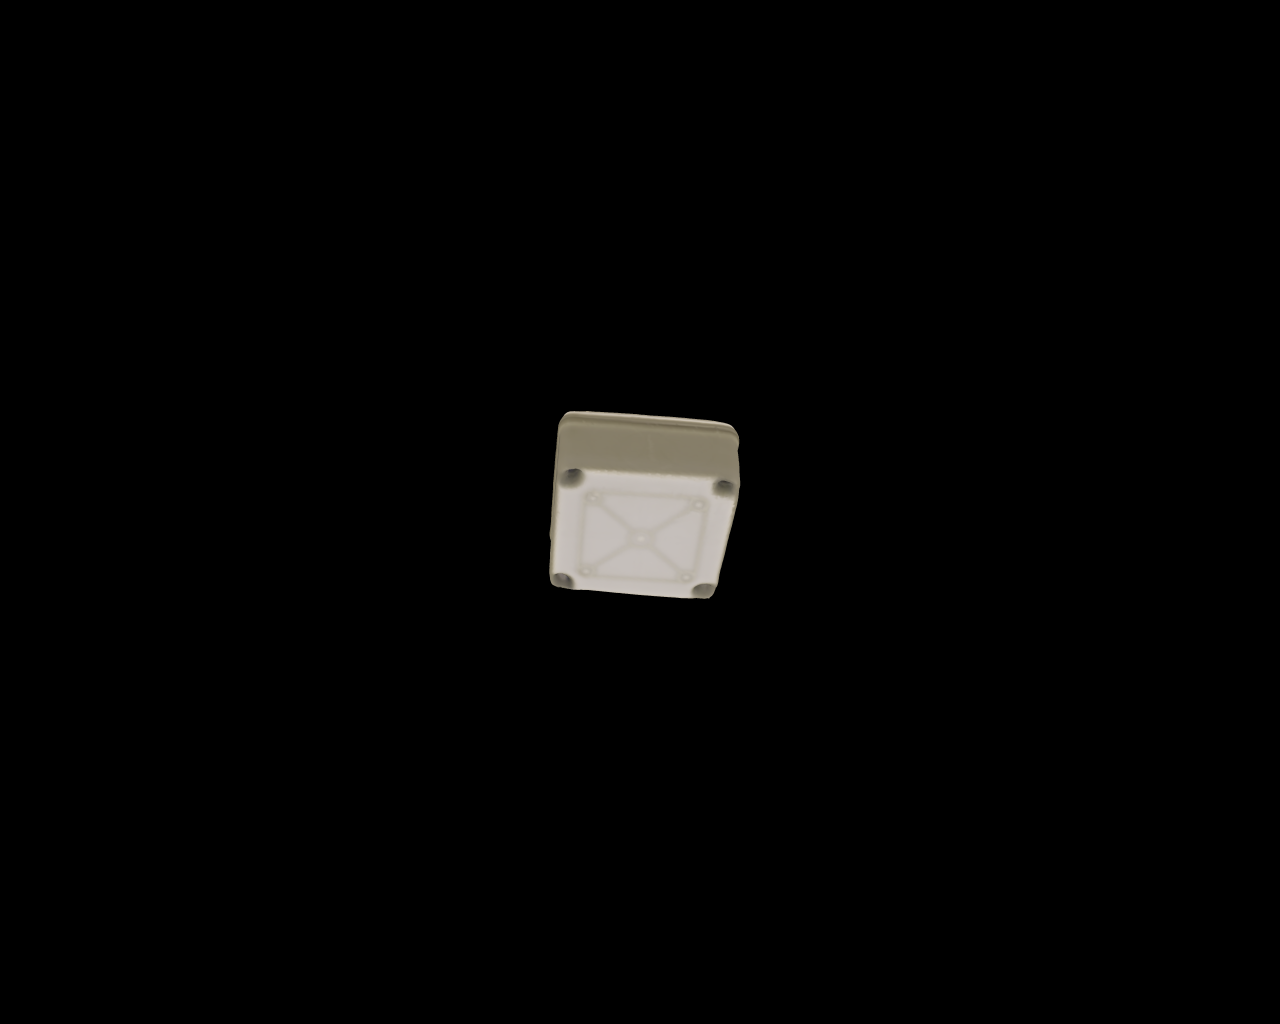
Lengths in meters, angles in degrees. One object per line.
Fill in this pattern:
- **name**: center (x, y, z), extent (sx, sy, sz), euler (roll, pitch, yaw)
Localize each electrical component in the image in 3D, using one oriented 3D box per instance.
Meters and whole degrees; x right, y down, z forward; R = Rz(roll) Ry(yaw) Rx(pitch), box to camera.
- **electrical component**: center (0.001, -0.003, 0.650), extent (0.109, 0.108, 0.056), euler (4, 44, -4)
